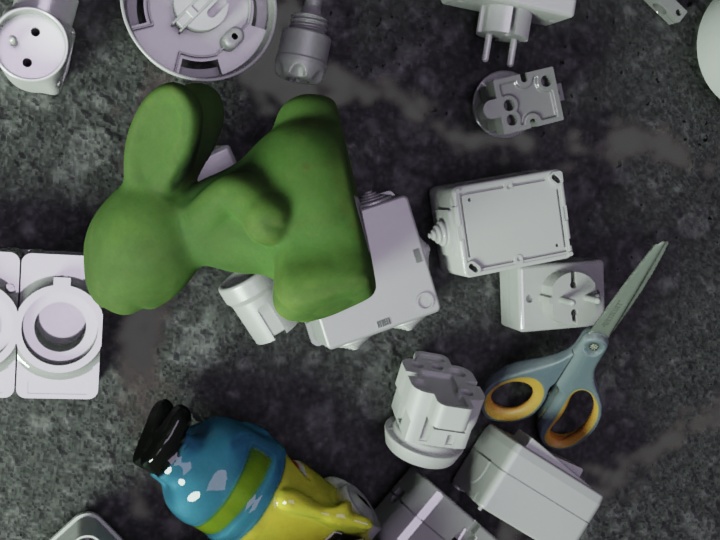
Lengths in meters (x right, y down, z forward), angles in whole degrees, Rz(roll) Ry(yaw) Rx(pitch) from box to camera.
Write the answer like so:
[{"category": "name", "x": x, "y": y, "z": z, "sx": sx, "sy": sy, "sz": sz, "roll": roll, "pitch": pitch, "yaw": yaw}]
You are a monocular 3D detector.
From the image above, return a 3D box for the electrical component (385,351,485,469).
[{"category": "electrical component", "x": 0.050, "y": 0.100, "z": 0.747, "sx": 0.058, "sy": 0.078, "sz": 0.057, "roll": 10, "pitch": 111, "yaw": -15}]

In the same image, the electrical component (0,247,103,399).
[{"category": "electrical component", "x": -0.239, "y": 0.031, "z": 0.672, "sx": 0.150, "sy": 0.062, "sz": 0.089, "roll": 3, "pitch": 94, "yaw": -14}]

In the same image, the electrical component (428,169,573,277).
[{"category": "electrical component", "x": 0.090, "y": -0.032, "z": 0.747, "sx": 0.096, "sy": 0.061, "sz": 0.061, "roll": -11, "pitch": 97, "yaw": -15}]

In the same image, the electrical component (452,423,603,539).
[{"category": "electrical component", "x": 0.127, "y": 0.158, "z": 0.772, "sx": 0.096, "sy": 0.062, "sz": 0.061, "roll": 33, "pitch": 88, "yaw": -15}]

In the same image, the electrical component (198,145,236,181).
[{"category": "electrical component", "x": -0.111, "y": -0.037, "z": 0.706, "sx": 0.077, "sy": 0.047, "sz": 0.065, "roll": -25, "pitch": 102, "yaw": -11}]

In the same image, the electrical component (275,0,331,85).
[{"category": "electrical component", "x": -0.036, "y": -0.157, "z": 0.721, "sx": 0.035, "sy": 0.035, "sz": 0.061, "roll": 11, "pitch": 89, "yaw": -15}]

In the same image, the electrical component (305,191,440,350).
[{"category": "electrical component", "x": 0.000, "y": 0.000, "z": 0.736, "sx": 0.100, "sy": 0.048, "sz": 0.099, "roll": -19, "pitch": 98, "yaw": -12}]

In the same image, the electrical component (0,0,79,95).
[{"category": "electrical component", "x": -0.196, "y": -0.151, "z": 0.660, "sx": 0.043, "sy": 0.077, "sz": 0.079, "roll": 15, "pitch": 90, "yaw": -15}]

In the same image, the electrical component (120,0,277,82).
[{"category": "electrical component", "x": -0.104, "y": -0.168, "z": 0.688, "sx": 0.099, "sy": 0.064, "sz": 0.099, "roll": -1, "pitch": 95, "yaw": -14}]

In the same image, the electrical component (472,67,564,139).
[{"category": "electrical component", "x": 0.107, "y": -0.116, "z": 0.748, "sx": 0.066, "sy": 0.055, "sz": 0.048, "roll": -15, "pitch": 98, "yaw": -12}]

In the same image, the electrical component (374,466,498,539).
[{"category": "electrical component", "x": 0.056, "y": 0.194, "z": 0.763, "sx": 0.095, "sy": 0.054, "sz": 0.059, "roll": 42, "pitch": 84, "yaw": -14}]

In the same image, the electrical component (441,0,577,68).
[{"category": "electrical component", "x": 0.101, "y": -0.180, "z": 0.746, "sx": 0.083, "sy": 0.047, "sz": 0.075, "roll": 8, "pitch": 93, "yaw": -14}]

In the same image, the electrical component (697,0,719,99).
[{"category": "electrical component", "x": 0.301, "y": -0.166, "z": 0.790, "sx": 0.108, "sy": 0.060, "sz": 0.108, "roll": -1, "pitch": 95, "yaw": -14}]

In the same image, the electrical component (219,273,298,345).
[{"category": "electrical component", "x": -0.067, "y": 0.022, "z": 0.726, "sx": 0.040, "sy": 0.040, "sz": 0.046, "roll": -33, "pitch": 107, "yaw": -9}]

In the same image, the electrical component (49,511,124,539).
[{"category": "electrical component", "x": -0.194, "y": 0.223, "z": 0.702, "sx": 0.113, "sy": 0.057, "sz": 0.078, "roll": -42, "pitch": 103, "yaw": -7}]

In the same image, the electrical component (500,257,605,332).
[{"category": "electrical component", "x": 0.143, "y": 0.018, "z": 0.758, "sx": 0.066, "sy": 0.077, "sz": 0.047, "roll": -4, "pitch": 96, "yaw": -14}]
